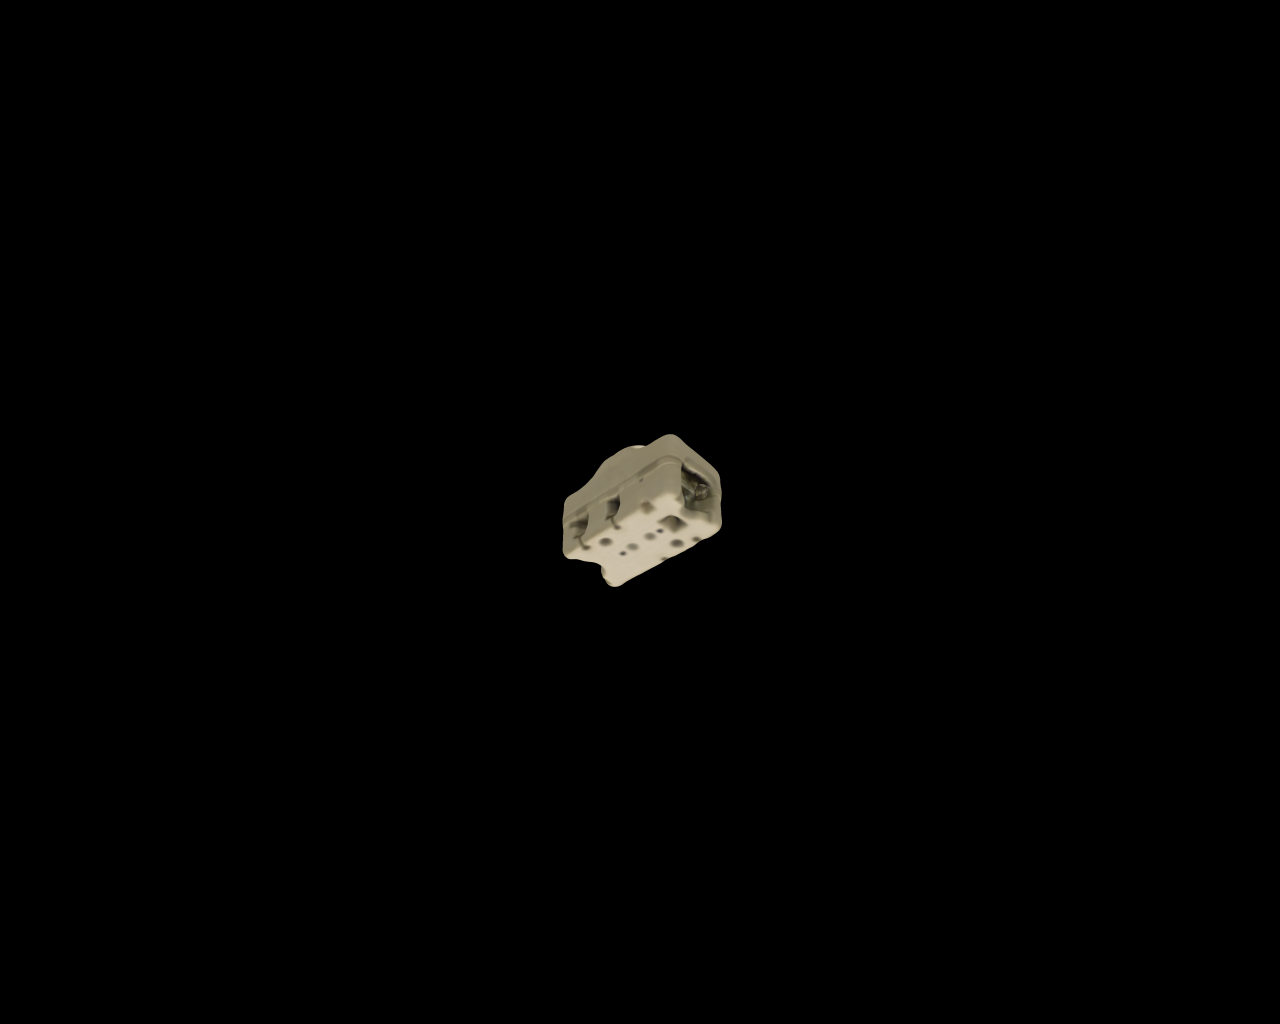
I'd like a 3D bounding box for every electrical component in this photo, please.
[{"bbox_3d":[0.001,-0.003,0.650,0.089,0.056,0.050,-31,-50,30],"label":"electrical component"}]
